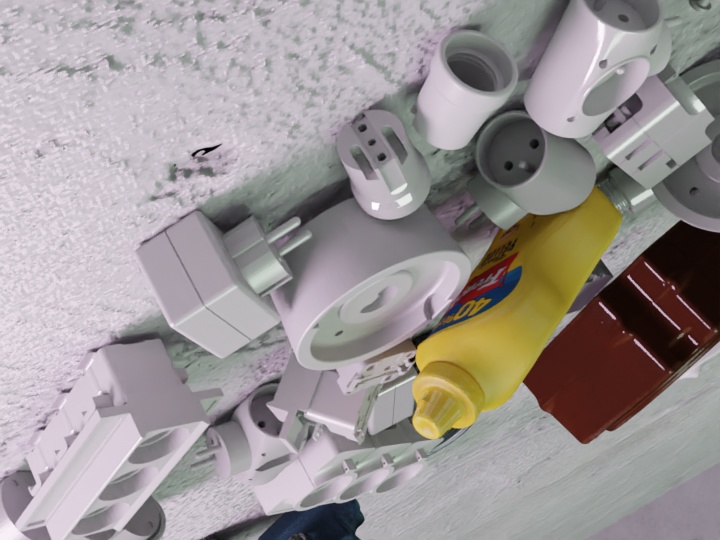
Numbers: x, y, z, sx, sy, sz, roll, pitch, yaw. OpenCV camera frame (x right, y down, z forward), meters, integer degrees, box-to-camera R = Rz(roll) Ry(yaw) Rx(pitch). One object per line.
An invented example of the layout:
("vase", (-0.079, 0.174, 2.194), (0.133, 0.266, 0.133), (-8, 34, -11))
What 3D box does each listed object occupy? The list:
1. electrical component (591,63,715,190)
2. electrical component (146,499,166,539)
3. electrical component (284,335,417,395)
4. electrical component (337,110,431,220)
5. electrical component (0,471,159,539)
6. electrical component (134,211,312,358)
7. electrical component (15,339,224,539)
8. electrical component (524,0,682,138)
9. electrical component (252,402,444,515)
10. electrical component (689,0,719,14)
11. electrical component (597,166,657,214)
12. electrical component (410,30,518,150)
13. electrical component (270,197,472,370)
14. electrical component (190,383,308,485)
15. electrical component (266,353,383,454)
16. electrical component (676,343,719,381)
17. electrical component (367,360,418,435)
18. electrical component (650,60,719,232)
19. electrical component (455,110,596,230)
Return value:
("electrical component", (0.166, -0.090, 0.626), (0.056, 0.050, 0.089), (-39, 155, 19))
("electrical component", (-0.172, 0.196, 0.795), (0.045, 0.045, 0.055), (-13, 151, -35))
("electrical component", (0.000, 0.040, 0.669), (0.081, 0.063, 0.042), (-14, 151, -32))
("electrical component", (0.011, -0.052, 0.532), (0.040, 0.040, 0.046), (-32, 151, 1))
("electrical component", (-0.177, 0.152, 0.693), (0.074, 0.052, 0.138), (-39, 155, 18))
("electrical component", (-0.059, -0.001, 0.537), (0.077, 0.047, 0.065), (-33, 157, 3))
("electrical component", (-0.143, 0.097, 0.612), (0.079, 0.063, 0.121), (-5, 146, -45))
("electrical component", (0.131, -0.112, 0.549), (0.079, 0.044, 0.077), (-20, 154, -26))
("electrical component", (-0.011, 0.147, 0.869), (0.089, 0.061, 0.150), (-43, 154, 26))
("electrical component", (0.189, -0.160, 0.529), (0.040, 0.040, 0.078), (-15, 152, -32))
("electrical component", (0.179, -0.053, 0.736), (0.061, 0.035, 0.035), (-32, 157, 8))
("electrical component", (0.048, -0.084, 0.513), (0.040, 0.040, 0.046), (-17, 158, -29))
("electrical component", (0.000, 0.000, 0.594), (0.108, 0.060, 0.108), (-26, 156, -12))
("electrical component", (-0.082, 0.122, 0.758), (0.079, 0.043, 0.077), (-17, 153, -30))
("electrical component", (-0.021, 0.082, 0.711), (0.042, 0.064, 0.081), (66, 42, -66))
("electrical component", (0.284, 0.057, 0.999), (0.100, 0.099, 0.048), (-36, 169, 11))
("electrical component", (-0.003, 0.089, 0.782), (0.076, 0.047, 0.083), (-26, 156, -12))
("electrical component", (0.237, -0.074, 0.680), (0.108, 0.108, 0.060), (-38, 162, 16))
("electrical component", (0.089, -0.050, 0.621), (0.079, 0.044, 0.077), (-41, 155, 21))
